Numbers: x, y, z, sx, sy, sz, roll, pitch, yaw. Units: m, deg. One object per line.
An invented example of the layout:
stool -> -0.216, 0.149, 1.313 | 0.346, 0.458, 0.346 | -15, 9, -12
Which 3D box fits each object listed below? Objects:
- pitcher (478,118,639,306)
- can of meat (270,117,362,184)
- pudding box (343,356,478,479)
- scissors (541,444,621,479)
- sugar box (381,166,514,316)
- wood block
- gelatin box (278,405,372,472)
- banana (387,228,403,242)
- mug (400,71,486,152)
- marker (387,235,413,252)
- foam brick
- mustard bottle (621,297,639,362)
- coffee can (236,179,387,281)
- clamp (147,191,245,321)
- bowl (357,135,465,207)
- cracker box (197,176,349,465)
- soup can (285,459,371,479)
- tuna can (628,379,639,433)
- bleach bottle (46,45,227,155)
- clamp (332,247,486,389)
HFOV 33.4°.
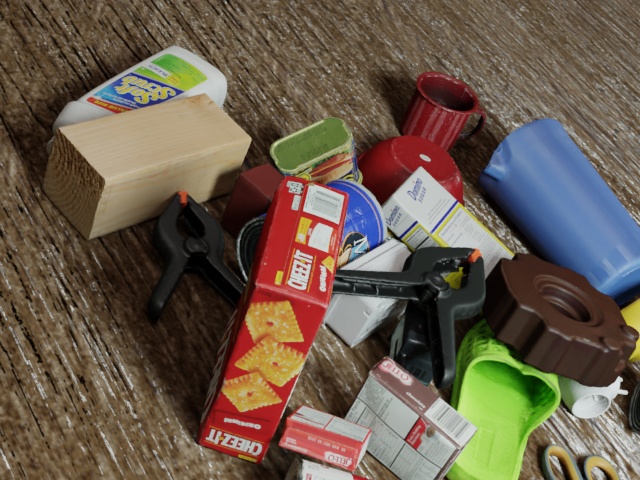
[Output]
pitcher -> 0.330, -0.031, 1.374 | 0.149, 0.145, 0.243 | -32, 61, -2
can of meat -> -0.005, -0.089, 1.256 | 0.102, 0.084, 0.057 | -26, 56, -9
pudding box -> 0.082, 0.179, 1.020 | 0.113, 0.090, 0.039 | 40, 43, 16
scissors -> 0.292, 0.288, 1.067 | 0.096, 0.016, 0.202 | -2, 46, -30
sugar box -> 0.156, 0.000, 1.277 | 0.176, 0.048, 0.093 | 42, 39, 3
wood block -> -0.190, -0.085, 1.181 | 0.205, 0.090, 0.091 | -22, 58, -44
gelatin box -> 0.006, 0.182, 0.982 | 0.073, 0.030, 0.089 | 18, 2, 8
banana -> 0.042, -0.048, 1.310 | 0.198, 0.037, 0.069 | 44, 20, 20
mug -> 0.173, -0.171, 1.482 | 0.117, 0.082, 0.093 | 11, 40, -17
marker -> 0.081, 0.005, 1.258 | 0.121, 0.020, 0.020 | 25, 36, -23
foam brick -> -0.068, -0.038, 1.202 | 0.051, 0.078, 0.052 | 40, 39, 20
mustard bottle -> 0.392, 0.096, 1.279 | 0.058, 0.096, 0.191 | 42, 42, 20
coffee can -> -0.008, 0.001, 1.168 | 0.103, 0.103, 0.140 | 41, 41, 19
clamp -> -0.142, 0.021, 1.125 | 0.120, 0.039, 0.171 | 0, 48, -36
bowl -> 0.124, -0.086, 1.380 | 0.162, 0.055, 0.162 | 15, 39, -13
cracker box -> -0.045, 0.072, 0.976 | 0.072, 0.214, 0.164 | 19, 38, -5
soup can -> 0.019, 0.238, 0.936 | 0.102, 0.069, 0.068 | 18, 39, -8
tuna can -> 0.380, 0.180, 1.184 | 0.033, 0.086, 0.086 | 22, 38, -6
bleach bottle -> -0.221, -0.149, 1.263 | 0.102, 0.068, 0.250 | 34, 41, 12
clamp -> 0.105, 0.051, 1.105 | 0.164, 0.036, 0.209 | 36, 38, 10
